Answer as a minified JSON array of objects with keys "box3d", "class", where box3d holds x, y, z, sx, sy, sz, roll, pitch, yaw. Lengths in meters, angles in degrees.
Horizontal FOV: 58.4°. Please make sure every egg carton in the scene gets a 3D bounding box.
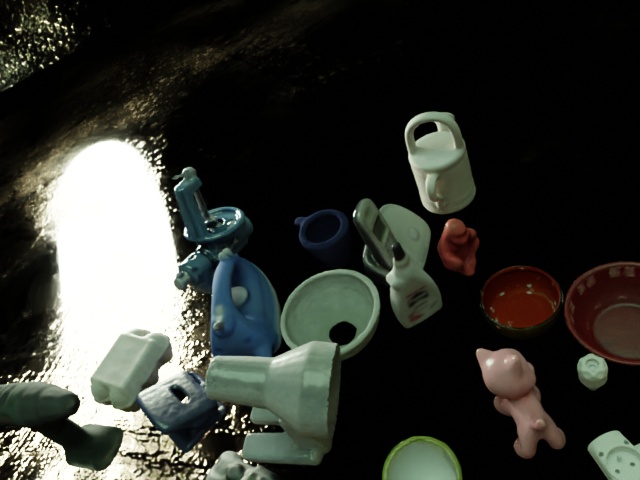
[{"box3d":[-0.330,0.227,1.009,0.107,0.070,0.150,5,53,30],"class":"egg carton"}]

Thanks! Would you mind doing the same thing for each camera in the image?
[{"box3d":[-0.104,0.366,0.746,0.142,0.101,0.137,14,57,35],"class":"camera"}]

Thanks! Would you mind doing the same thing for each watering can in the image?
[{"box3d":[0.206,-0.151,1.006,0.100,0.195,0.172,-17,45,11],"class":"watering can"}]

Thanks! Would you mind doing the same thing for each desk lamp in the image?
[{"box3d":[-0.047,0.221,0.770,0.202,0.214,0.118,-7,47,20],"class":"desk lamp"}]

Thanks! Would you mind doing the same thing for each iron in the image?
[{"box3d":[-0.146,0.097,0.987,0.118,0.142,0.258,-19,44,9],"class":"iron"}]

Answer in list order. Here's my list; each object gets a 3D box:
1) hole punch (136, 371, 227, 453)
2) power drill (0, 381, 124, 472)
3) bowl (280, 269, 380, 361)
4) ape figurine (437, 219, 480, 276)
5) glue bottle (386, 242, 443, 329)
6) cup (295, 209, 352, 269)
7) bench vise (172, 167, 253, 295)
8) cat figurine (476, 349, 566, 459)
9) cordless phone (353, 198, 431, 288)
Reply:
[{"box3d":[-0.220,0.260,0.909,0.101,0.091,0.108,-45,46,-17],"class":"hole punch"},{"box3d":[-0.407,0.284,0.892,0.229,0.209,0.075,-3,49,24],"class":"power drill"},{"box3d":[0.025,0.133,0.918,0.167,0.075,0.167,-14,45,15],"class":"bowl"},{"box3d":[0.223,0.004,0.928,0.078,0.092,0.076,-39,45,-11],"class":"ape figurine"},{"box3d":[0.133,0.062,0.859,0.078,0.174,0.037,-34,44,-6],"class":"glue bottle"},{"box3d":[0.009,0.004,1.031,0.117,0.095,0.092,20,61,38],"class":"cup"},{"box3d":[-0.212,-0.014,1.065,0.121,0.220,0.207,-10,47,18],"class":"bench vise"},{"box3d":[0.250,0.193,0.721,0.067,0.118,0.127,-25,44,3],"class":"cat figurine"},{"box3d":[0.112,-0.019,0.936,0.094,0.185,0.147,0,50,26],"class":"cordless phone"}]
